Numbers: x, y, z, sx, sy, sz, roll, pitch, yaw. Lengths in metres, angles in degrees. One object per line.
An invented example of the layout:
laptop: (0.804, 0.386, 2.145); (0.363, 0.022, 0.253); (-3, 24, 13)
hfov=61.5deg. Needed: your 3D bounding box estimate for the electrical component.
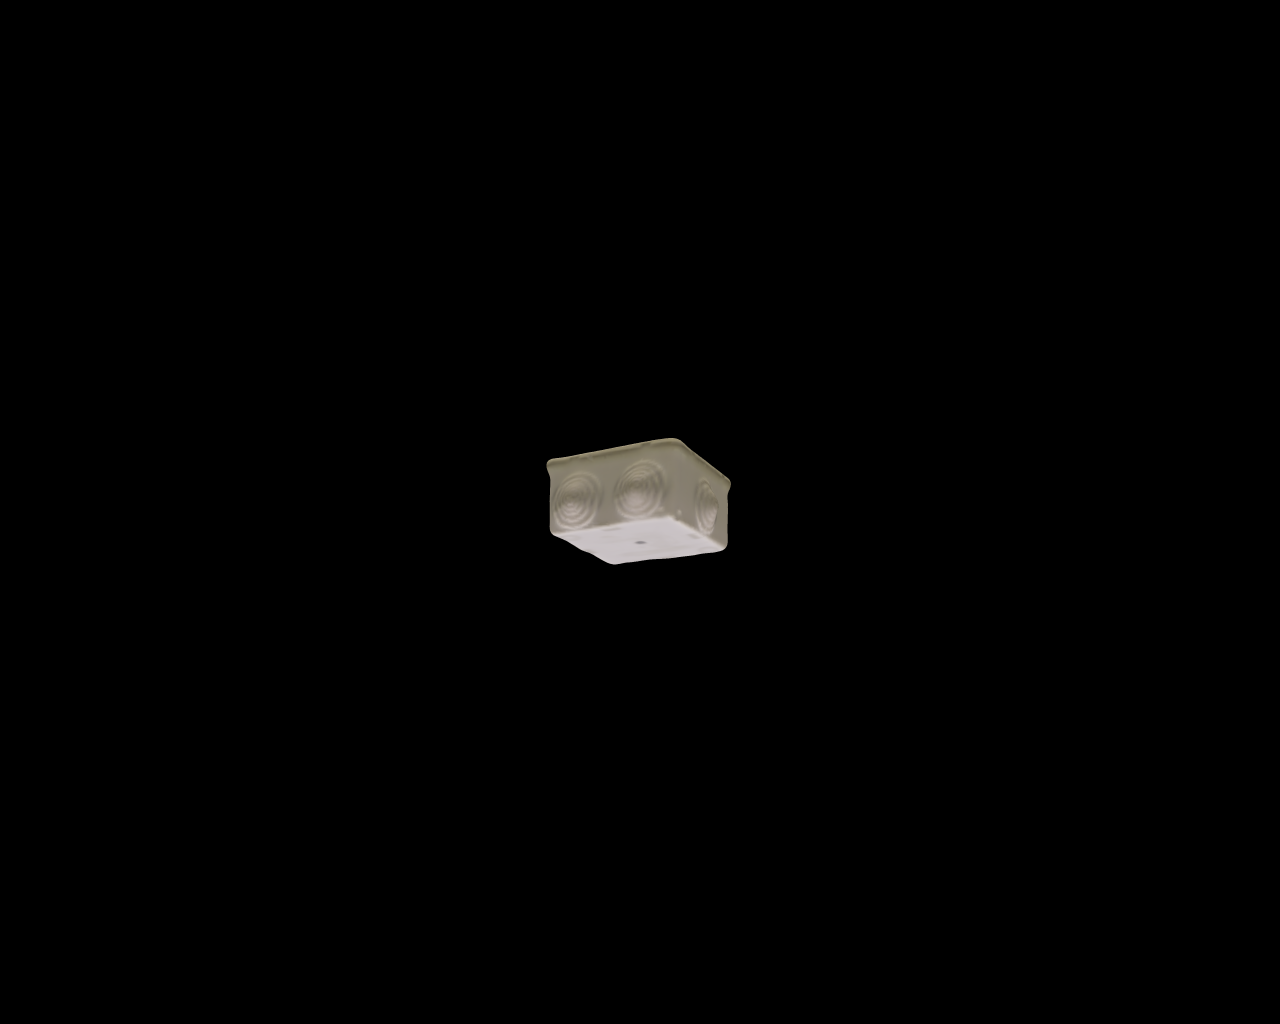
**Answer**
electrical component: (0.001, -0.003, 0.650); (0.100, 0.048, 0.099); (-8, -19, 25)
